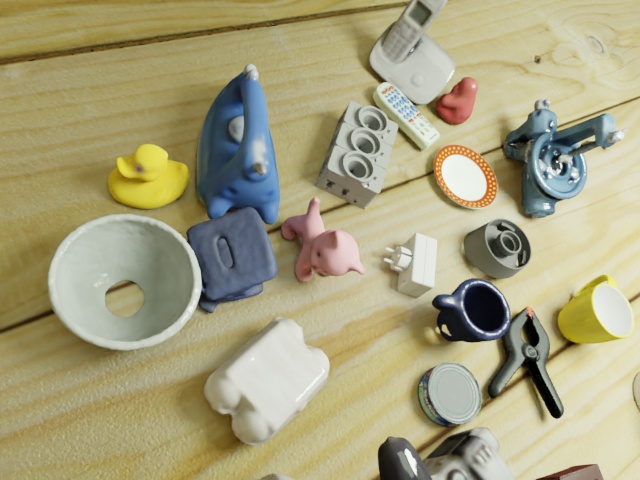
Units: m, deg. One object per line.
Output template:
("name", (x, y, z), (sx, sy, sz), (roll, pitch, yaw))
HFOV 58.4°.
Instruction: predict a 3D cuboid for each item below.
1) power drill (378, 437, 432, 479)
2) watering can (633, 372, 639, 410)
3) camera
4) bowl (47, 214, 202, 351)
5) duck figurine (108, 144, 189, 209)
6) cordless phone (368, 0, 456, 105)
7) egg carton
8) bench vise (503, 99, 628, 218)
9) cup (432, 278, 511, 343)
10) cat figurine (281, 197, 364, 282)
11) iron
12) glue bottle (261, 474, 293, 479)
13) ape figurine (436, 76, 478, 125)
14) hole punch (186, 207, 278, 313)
("power drill", (0.083, 0.328, 0.599), (0.076, 0.208, 0.229), (-20, 74, -30))
("watering can", (0.605, 0.222, 0.893), (0.101, 0.193, 0.173), (30, 57, -7))
("camera", (0.195, 0.325, 0.715), (0.143, 0.100, 0.137), (-31, 80, -33))
("bowl", (-0.229, 0.058, 0.676), (0.168, 0.074, 0.167), (10, 62, -19))
("duck figurine", (-0.220, -0.091, 0.748), (0.105, 0.086, 0.077), (-8, 69, -27))
("cordless phone", (0.182, -0.339, 0.991), (0.147, 0.184, 0.094), (38, 56, -2))
("egg carton", (-0.060, 0.170, 0.698), (0.107, 0.069, 0.150), (47, 56, 4))
("bench vise", (0.408, -0.170, 0.986), (0.122, 0.219, 0.207), (-9, 69, -27))
("cup", (0.200, 0.110, 0.829), (0.118, 0.094, 0.091), (13, 61, -17))
("cat figurine", (0.007, 0.003, 0.783), (0.067, 0.117, 0.127), (-12, 71, -28))
("iron", (-0.104, -0.157, 0.798), (0.119, 0.141, 0.258), (4, 64, -22))
("glue bottle", (-0.035, 0.280, 0.592), (0.037, 0.173, 0.078), (25, 58, -10))
("ape figurine", (0.255, -0.260, 1.040), (0.078, 0.092, 0.076), (-12, 71, -28))
("hole punch", (-0.117, 0.024, 0.732), (0.101, 0.091, 0.108), (-12, 71, -28))
